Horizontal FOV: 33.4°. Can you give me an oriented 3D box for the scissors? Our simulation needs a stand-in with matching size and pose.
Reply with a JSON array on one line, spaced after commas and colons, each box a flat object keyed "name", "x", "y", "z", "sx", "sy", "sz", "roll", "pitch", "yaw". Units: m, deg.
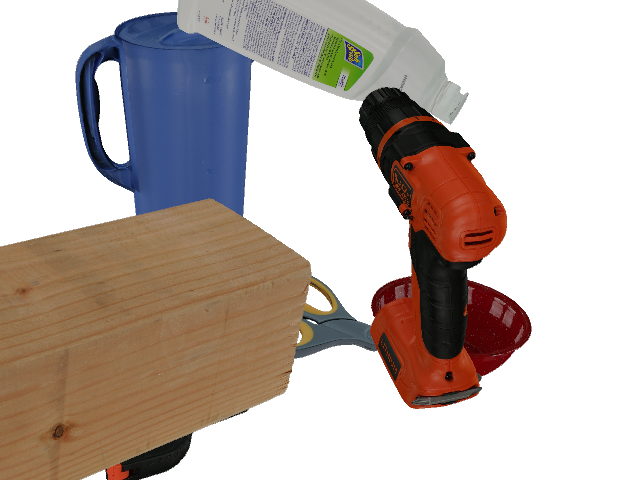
[{"name": "scissors", "x": 0.026, "y": 0.090, "z": 0.892, "sx": 0.202, "sy": 0.016, "sz": 0.096, "roll": 32, "pitch": 54, "yaw": 18}]

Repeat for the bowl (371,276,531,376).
[{"name": "bowl", "x": 0.129, "y": 0.096, "z": 1.081, "sx": 0.162, "sy": 0.055, "sz": 0.162, "roll": 5, "pitch": 26, "yaw": -3}]

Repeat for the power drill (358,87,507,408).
[{"name": "power drill", "x": 0.067, "y": 0.006, "z": 0.732, "sx": 0.057, "sy": 0.188, "sz": 0.184, "roll": -10, "pitch": 35, "yaw": -11}]

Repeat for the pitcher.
[{"name": "pitcher", "x": -0.143, "y": -0.098, "z": 1.066, "sx": 0.149, "sy": 0.243, "sz": 0.144, "roll": 13, "pitch": 28, "yaw": 21}]

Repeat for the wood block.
[{"name": "wood block", "x": -0.113, "y": 0.053, "z": 0.545, "sx": 0.090, "sy": 0.091, "sz": 0.205, "roll": 32, "pitch": 33, "yaw": 35}]

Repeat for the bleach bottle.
[{"name": "bleach bottle", "x": 0.004, "y": -0.165, "z": 0.886, "sx": 0.251, "sy": 0.068, "sz": 0.103, "roll": 30, "pitch": -35, "yaw": 8}]

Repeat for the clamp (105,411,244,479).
[{"name": "clamp", "x": -0.155, "y": 0.163, "z": 0.996, "sx": 0.120, "sy": 0.039, "sz": 0.171, "roll": 18, "pitch": 29, "yaw": 26}]
